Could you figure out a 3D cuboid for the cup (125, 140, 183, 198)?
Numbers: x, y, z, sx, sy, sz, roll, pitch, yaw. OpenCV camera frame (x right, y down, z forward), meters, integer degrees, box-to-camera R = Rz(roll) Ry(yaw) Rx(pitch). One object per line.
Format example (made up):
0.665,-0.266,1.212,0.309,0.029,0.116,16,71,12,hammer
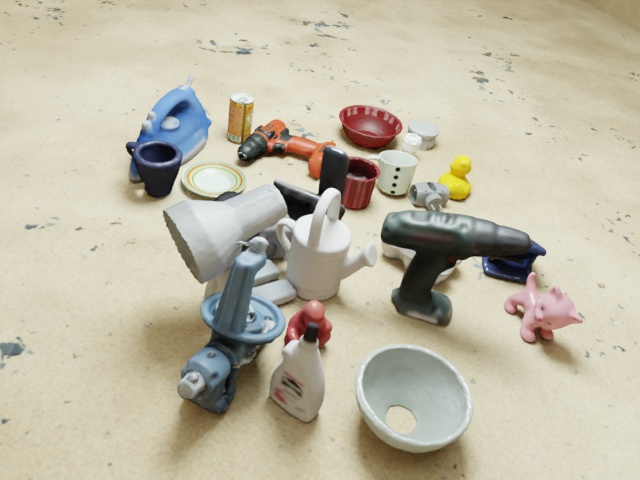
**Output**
-0.324,-0.136,1.107,0.117,0.095,0.092,22,40,12,cup

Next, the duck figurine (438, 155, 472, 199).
0.316,-0.150,1.306,0.077,0.086,0.104,15,39,3,duck figurine

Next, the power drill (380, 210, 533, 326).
0.204,0.040,0.949,0.229,0.208,0.075,16,39,5,power drill

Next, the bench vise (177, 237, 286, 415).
-0.108,0.116,0.764,0.121,0.220,0.207,11,39,-2,bench vise

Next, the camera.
-0.132,-0.036,1.035,0.143,0.101,0.136,-7,43,-22,camera

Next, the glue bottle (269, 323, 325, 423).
-0.024,0.169,0.761,0.078,0.173,0.037,28,42,18,glue bottle

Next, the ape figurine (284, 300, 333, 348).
-0.016,0.130,0.873,0.078,0.092,0.076,-1,41,-17,ape figurine

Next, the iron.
-0.322,-0.238,1.194,0.118,0.141,0.258,18,39,7,iron

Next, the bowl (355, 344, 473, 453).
0.123,0.232,0.803,0.167,0.075,0.167,8,39,-6,bowl

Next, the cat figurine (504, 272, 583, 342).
0.386,0.112,0.984,0.067,0.118,0.127,-2,41,-17,cat figurine

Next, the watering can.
0.010,0.002,0.953,0.173,0.194,0.101,10,39,-3,watering can

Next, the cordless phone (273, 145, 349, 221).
-0.015,-0.113,1.092,0.147,0.185,0.094,20,40,10,cordless phone

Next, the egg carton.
0.195,0.014,1.088,0.150,0.069,0.107,31,42,21,egg carton

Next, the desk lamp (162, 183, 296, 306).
-0.133,0.017,0.882,0.204,0.213,0.117,-18,48,-32,desk lamp

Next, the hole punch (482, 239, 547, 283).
0.372,0.015,1.118,0.108,0.091,0.101,12,39,-1,hole punch
